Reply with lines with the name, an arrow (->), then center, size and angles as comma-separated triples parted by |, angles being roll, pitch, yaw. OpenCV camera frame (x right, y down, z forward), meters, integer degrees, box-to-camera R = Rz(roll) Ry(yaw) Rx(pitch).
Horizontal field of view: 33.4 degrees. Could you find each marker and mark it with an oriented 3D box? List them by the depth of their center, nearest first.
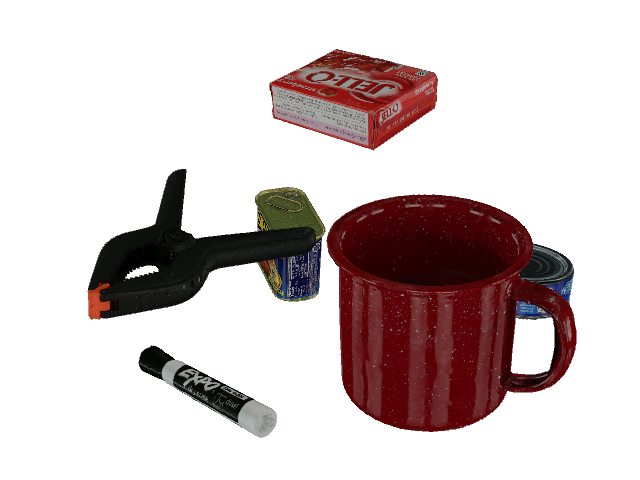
marker -> -0.075, 0.093, 0.676 | 0.121, 0.020, 0.020 | 20, 14, 41

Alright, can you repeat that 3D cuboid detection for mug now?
mug -> 0.061, 0.037, 0.495 | 0.117, 0.081, 0.093 | 12, 31, 24

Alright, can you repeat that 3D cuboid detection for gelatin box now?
gelatin box -> 0.023, -0.098, 0.718 | 0.089, 0.030, 0.073 | 21, 39, 34

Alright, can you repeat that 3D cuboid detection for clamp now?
clamp -> -0.129, 0.004, 0.927 | 0.165, 0.036, 0.209 | 29, 41, 31

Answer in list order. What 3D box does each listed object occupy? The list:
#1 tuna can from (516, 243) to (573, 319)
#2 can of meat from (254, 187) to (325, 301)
tuna can -> 0.166, 0.031, 0.885 | 0.086, 0.034, 0.086 | 3, 23, -1
can of meat -> -0.035, 0.005, 1.152 | 0.057, 0.084, 0.102 | -9, 37, -16
